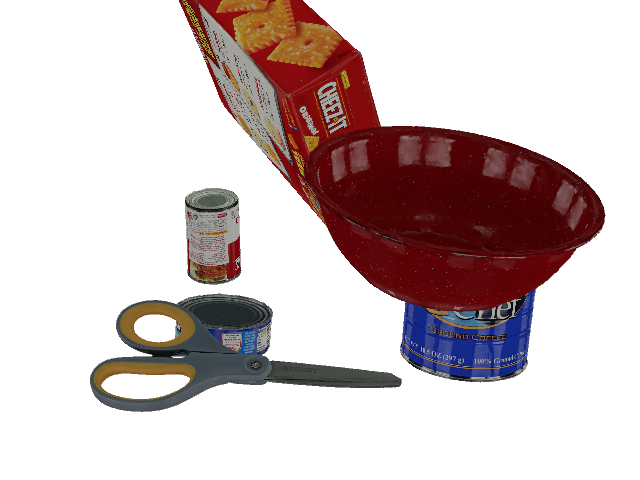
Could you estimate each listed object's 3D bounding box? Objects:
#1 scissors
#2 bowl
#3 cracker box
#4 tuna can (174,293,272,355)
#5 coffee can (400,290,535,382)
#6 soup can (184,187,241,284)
[{"bbox_3d":[-0.054,0.073,0.720,0.201,0.096,0.016,-7,-43,-9],"label":"scissors"},{"bbox_3d":[0.068,-0.007,0.581,0.162,0.055,0.162,6,27,-3],"label":"bowl"},{"bbox_3d":[-0.031,-0.130,0.869,0.072,0.164,0.214,-31,50,-9],"label":"cracker box"},{"bbox_3d":[-0.086,0.077,0.943,0.086,0.034,0.086,4,16,-1],"label":"tuna can"},{"bbox_3d":[0.119,0.026,0.836,0.103,0.140,0.103,3,17,-1],"label":"coffee can"},{"bbox_3d":[-0.134,-0.006,1.324,0.068,0.102,0.068,0,26,0],"label":"soup can"}]
